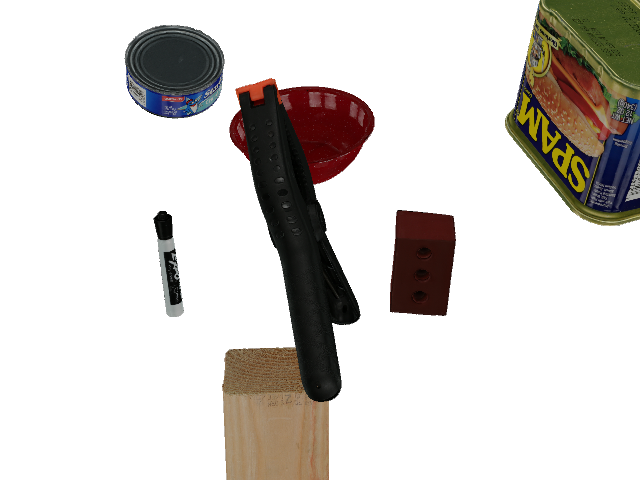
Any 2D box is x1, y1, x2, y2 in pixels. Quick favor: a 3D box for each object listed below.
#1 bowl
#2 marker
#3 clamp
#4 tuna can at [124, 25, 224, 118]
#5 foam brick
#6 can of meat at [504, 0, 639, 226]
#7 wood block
[{"bbox_3d":[-0.019,-0.109,1.196,0.162,0.055,0.162,-3,38,2],"label":"bowl"},{"bbox_3d":[-0.159,0.025,1.120,0.020,0.121,0.020,-2,28,1],"label":"marker"},{"bbox_3d":[-0.013,-0.008,0.745,0.036,0.210,0.164,-15,5,10],"label":"clamp"},{"bbox_3d":[-0.128,-0.148,0.936,0.086,0.086,0.034,0,-37,-8],"label":"tuna can"},{"bbox_3d":[0.090,0.020,0.952,0.053,0.078,0.051,4,28,3],"label":"foam brick"},{"bbox_3d":[0.145,-0.073,0.550,0.057,0.084,0.102,-13,47,-17],"label":"can of meat"},{"bbox_3d":[-0.038,0.207,0.946,0.090,0.206,0.091,-1,19,-3],"label":"wood block"}]
